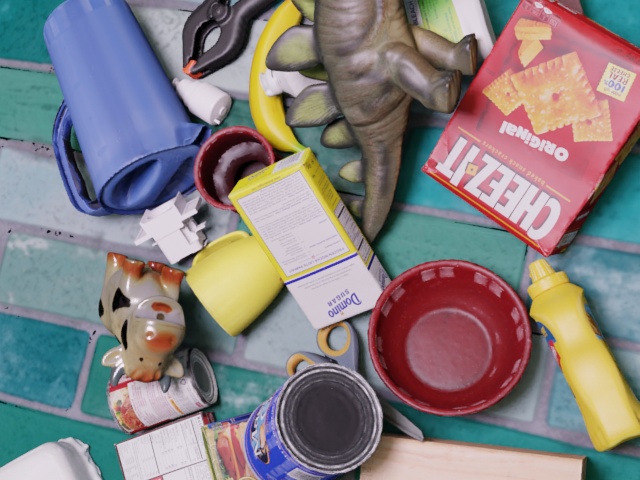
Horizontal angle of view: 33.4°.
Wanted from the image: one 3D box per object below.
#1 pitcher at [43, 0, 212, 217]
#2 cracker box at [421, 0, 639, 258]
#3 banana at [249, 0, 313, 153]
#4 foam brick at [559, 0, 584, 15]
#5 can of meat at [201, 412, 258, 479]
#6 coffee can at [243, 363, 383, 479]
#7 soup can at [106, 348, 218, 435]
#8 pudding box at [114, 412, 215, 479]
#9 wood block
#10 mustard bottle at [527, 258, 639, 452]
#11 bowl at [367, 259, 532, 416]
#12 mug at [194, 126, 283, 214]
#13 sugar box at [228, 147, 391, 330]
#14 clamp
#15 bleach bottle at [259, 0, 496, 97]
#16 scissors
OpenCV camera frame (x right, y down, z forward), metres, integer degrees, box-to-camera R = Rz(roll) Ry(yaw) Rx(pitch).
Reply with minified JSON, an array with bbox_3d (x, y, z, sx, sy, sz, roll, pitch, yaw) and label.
[{"bbox_3d":[-0.236,-0.154,1.217,0.149,0.145,0.243,-17,67,-23],"label":"pitcher"},{"bbox_3d":[0.224,-0.115,1.059,0.164,0.072,0.214,37,111,20],"label":"cracker box"},{"bbox_3d":[-0.047,-0.182,1.210,0.069,0.037,0.198,-3,79,0],"label":"banana"},{"bbox_3d":[0.246,-0.241,1.119,0.053,0.051,0.078,-17,75,13],"label":"foam brick"},{"bbox_3d":[-0.072,0.229,1.108,0.083,0.057,0.102,-14,74,-14],"label":"can of meat"},{"bbox_3d":[-0.010,0.184,1.026,0.102,0.140,0.103,6,68,-15],"label":"coffee can"},{"bbox_3d":[-0.171,0.164,1.162,0.102,0.068,0.068,-21,74,12],"label":"soup can"},{"bbox_3d":[-0.158,0.246,1.158,0.113,0.039,0.090,-21,75,11],"label":"pudding box"},{"bbox_3d":[0.148,0.243,1.035,0.206,0.090,0.090,4,81,18],"label":"wood block"},{"bbox_3d":[0.251,0.106,1.027,0.058,0.096,0.192,-26,73,11],"label":"mustard bottle"},{"bbox_3d":[0.130,0.103,1.076,0.162,0.055,0.162,-2,68,5],"label":"bowl"},{"bbox_3d":[-0.070,-0.066,1.168,0.117,0.081,0.093,21,86,20],"label":"mug"},{"bbox_3d":[-0.007,0.001,1.102,0.093,0.048,0.176,-23,112,26],"label":"sugar box"},{"bbox_3d":[-0.100,-0.262,1.238,0.120,0.039,0.171,22,92,29],"label":"clamp"},{"bbox_3d":[0.056,-0.199,1.135,0.251,0.068,0.102,-18,81,17],"label":"bleach bottle"},{"bbox_3d":[0.046,0.135,1.088,0.202,0.016,0.096,11,69,43],"label":"scissors"}]
